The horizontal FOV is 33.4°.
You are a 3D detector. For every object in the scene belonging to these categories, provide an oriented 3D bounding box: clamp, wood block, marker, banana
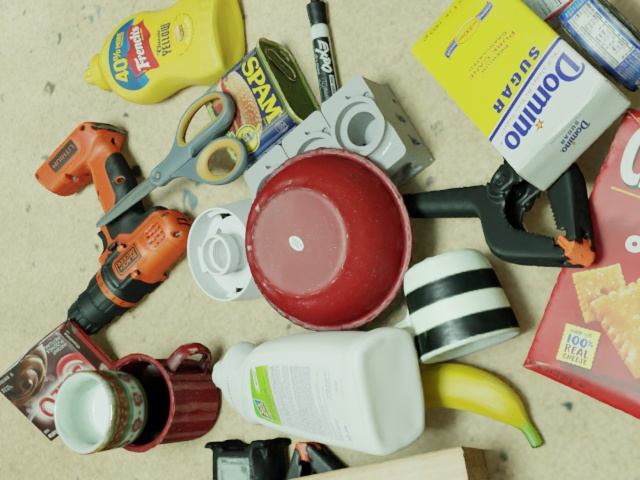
[{"bbox_3d":[0.157,-0.052,0.849,0.165,0.036,0.210,-59,35,11],"label":"clamp"},{"bbox_3d":[0.035,0.232,0.872,0.206,0.090,0.090,-15,74,16],"label":"wood block"},{"bbox_3d":[0.004,-0.172,1.007,0.020,0.020,0.121,-16,76,31],"label":"marker"},{"bbox_3d":[0.017,0.262,0.943,0.120,0.039,0.171,-10,80,21],"label":"clamp"},{"bbox_3d":[0.090,0.139,0.907,0.198,0.037,0.069,-4,83,33],"label":"banana"}]

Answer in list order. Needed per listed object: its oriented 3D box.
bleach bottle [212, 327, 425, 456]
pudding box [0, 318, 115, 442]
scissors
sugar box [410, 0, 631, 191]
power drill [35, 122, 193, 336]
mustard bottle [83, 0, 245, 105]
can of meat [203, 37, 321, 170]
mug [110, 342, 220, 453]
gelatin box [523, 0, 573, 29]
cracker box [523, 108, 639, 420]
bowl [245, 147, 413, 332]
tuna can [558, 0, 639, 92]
[{"bbox_3d":[-0.018,0.121,0.932,0.251,0.067,0.102,0,102,53],"label":"bleach bottle"},{"bbox_3d":[-0.271,0.146,1.115,0.114,0.039,0.090,-36,103,27],"label":"pudding box"},{"bbox_3d":[-0.139,-0.053,1.026,0.202,0.016,0.096,-50,65,21],"label":"scissors"},{"bbox_3d":[0.150,-0.128,0.828,0.093,0.048,0.176,-48,43,16],"label":"sugar box"},{"bbox_3d":[-0.229,-0.015,1.121,0.185,0.057,0.188,-41,67,22],"label":"power drill"},{"bbox_3d":[-0.169,-0.191,1.097,0.192,0.058,0.096,-12,77,32],"label":"mustard bottle"},{"bbox_3d":[-0.055,-0.126,1.019,0.084,0.057,0.102,-37,67,27],"label":"can of meat"},{"bbox_3d":[-0.145,0.146,1.032,0.093,0.081,0.117,40,106,29],"label":"mug"},{"bbox_3d":[0.178,-0.209,0.892,0.089,0.030,0.073,-38,67,26],"label":"gelatin box"},{"bbox_3d":[0.267,0.030,0.784,0.164,0.072,0.214,24,97,32],"label":"cracker box"},{"bbox_3d":[-0.006,0.001,0.904,0.162,0.055,0.162,1,92,27],"label":"bowl"},{"bbox_3d":[0.225,-0.154,0.823,0.034,0.086,0.086,-46,63,23],"label":"tuna can"}]
